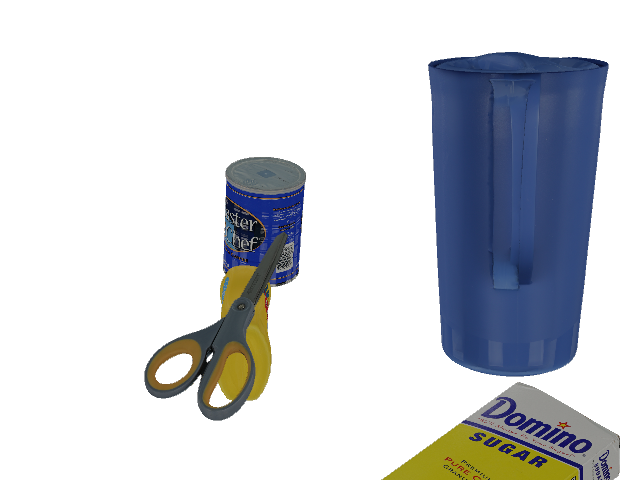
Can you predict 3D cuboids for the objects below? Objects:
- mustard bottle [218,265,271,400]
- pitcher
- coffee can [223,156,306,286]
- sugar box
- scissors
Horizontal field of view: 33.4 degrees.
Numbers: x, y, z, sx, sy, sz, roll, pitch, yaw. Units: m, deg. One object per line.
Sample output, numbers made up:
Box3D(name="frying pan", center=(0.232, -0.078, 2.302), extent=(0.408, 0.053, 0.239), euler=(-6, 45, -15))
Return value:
Box3D(name="mustard bottle", center=(-0.082, 0.082, 1.155), extent=(0.058, 0.096, 0.191), euler=(-1, 27, -3))
Box3D(name="pitcher", center=(0.147, -0.020, 0.821), extent=(0.149, 0.243, 0.145), euler=(-11, 17, -32))
Box3D(name="coffee can", center=(-0.074, -0.025, 1.384), extent=(0.103, 0.140, 0.103), euler=(3, 28, -2))
Box3D(name="sugar box", center=(0.111, 0.169, 0.723), extent=(0.176, 0.048, 0.093), euler=(-32, 38, -28))
Box3D(name="scissors", center=(-0.084, 0.063, 0.867), extent=(0.096, 0.016, 0.201), euler=(-2, 42, 8))
